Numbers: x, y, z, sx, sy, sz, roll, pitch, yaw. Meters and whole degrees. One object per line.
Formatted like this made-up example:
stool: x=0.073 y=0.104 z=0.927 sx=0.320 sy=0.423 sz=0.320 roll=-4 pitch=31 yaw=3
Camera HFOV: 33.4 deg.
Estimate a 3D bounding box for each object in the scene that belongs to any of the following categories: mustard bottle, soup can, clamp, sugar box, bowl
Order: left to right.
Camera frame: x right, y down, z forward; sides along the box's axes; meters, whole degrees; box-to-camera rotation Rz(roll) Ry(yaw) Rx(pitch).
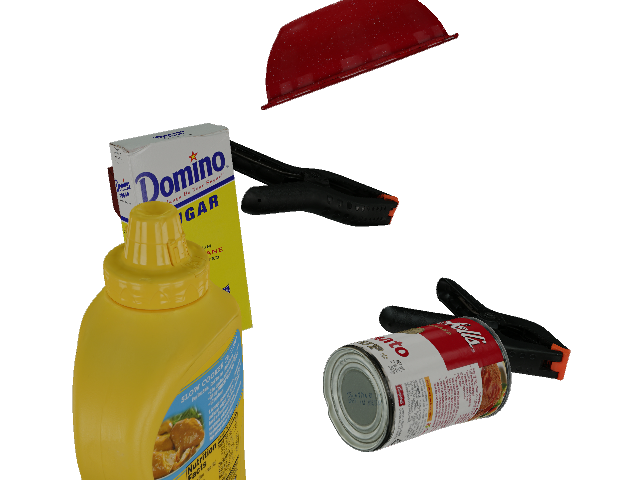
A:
mustard bottle: x=-0.065 y=0.074 z=0.444 sx=0.058 sy=0.192 sz=0.096 roll=12 pitch=28 yaw=20
sugar box: x=-0.113 y=-0.002 z=0.884 sx=0.093 sy=0.176 sz=0.048 roll=-16 pitch=21 yaw=-30
clamp: x=-0.012 y=-0.046 z=1.046 sx=0.209 sy=0.036 sz=0.165 roll=15 pitch=20 yaw=-22
bowl: x=0.021 y=-0.153 z=0.820 sx=0.162 sy=0.055 sz=0.162 roll=-20 pitch=7 yaw=2
soup can: x=0.060 y=0.090 z=0.674 sx=0.102 sy=0.068 sz=0.069 roll=-9 pitch=5 yaw=-36
clamp: x=0.152 y=0.080 z=0.992 sx=0.172 sy=0.039 sz=0.120 roll=20 pitch=31 yaw=21

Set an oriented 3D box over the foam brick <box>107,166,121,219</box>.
foam brick: x=-0.188 y=-0.057 z=1.174 sx=0.078 sy=0.053 sz=0.051 roll=-15 pitch=30 yaw=-18
